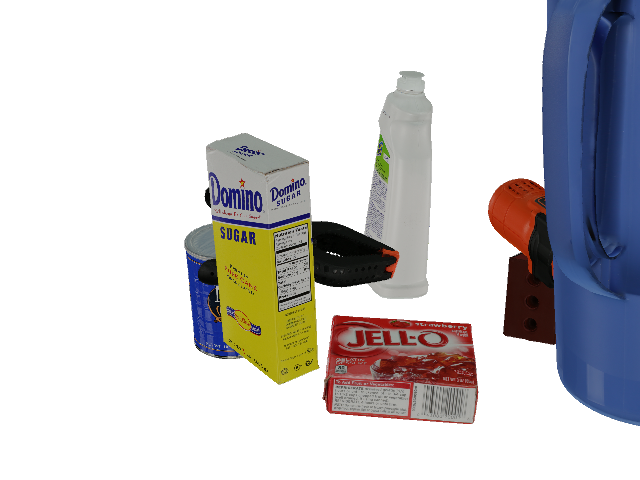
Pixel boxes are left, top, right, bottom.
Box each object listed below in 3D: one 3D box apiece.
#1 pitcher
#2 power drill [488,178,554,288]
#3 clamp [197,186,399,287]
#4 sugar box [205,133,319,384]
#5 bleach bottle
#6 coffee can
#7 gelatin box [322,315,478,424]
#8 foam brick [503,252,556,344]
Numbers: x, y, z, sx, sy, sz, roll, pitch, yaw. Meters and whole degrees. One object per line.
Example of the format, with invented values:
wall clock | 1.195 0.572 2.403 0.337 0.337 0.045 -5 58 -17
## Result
pitcher | 0.169 -0.030 0.527 0.149 0.243 0.145 -4 21 -1
power drill | 0.234 -0.006 0.732 0.187 0.057 0.185 -11 29 -18
clamp | -0.025 0.012 1.068 0.210 0.036 0.164 14 31 -3
sugar box | -0.045 0.013 0.830 0.048 0.176 0.093 -20 28 -29
bleach bottle | 0.094 -0.066 1.223 0.068 0.251 0.103 -2 24 -17
coffee can | -0.111 0.060 1.320 0.103 0.140 0.103 -2 26 1
gelatin box | 0.048 0.076 0.645 0.089 0.030 0.073 4 25 3
foam brick | 0.206 0.052 0.998 0.053 0.078 0.051 9 15 30
